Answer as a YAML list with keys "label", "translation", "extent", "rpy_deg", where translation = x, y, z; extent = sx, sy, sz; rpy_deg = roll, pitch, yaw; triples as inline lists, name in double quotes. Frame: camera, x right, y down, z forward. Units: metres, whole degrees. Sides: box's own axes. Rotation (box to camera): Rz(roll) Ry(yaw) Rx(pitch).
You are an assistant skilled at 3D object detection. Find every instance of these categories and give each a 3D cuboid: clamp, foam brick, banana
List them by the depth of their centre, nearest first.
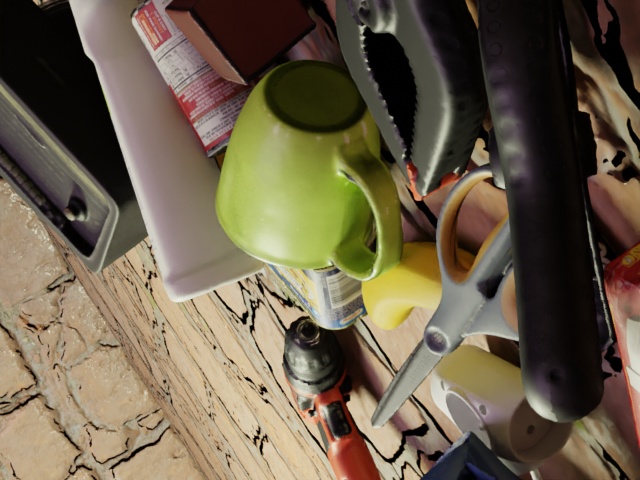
- label: "clamp"
  translation: [0.077, -0.024, 0.367]
  extent: [0.120, 0.039, 0.171]
  rpy_deg: [-51, -52, -74]
- label: "clamp"
  translation: [0.035, -0.109, 0.444]
  extent: [0.165, 0.036, 0.210]
  rpy_deg: [31, 144, 58]
- label: "foam brick"
  translation: [-0.046, -0.124, 0.594]
  extent: [0.053, 0.051, 0.078]
  rpy_deg: [50, 175, -21]
- label: "banana"
  translation: [0.060, 0.032, 0.614]
  extent: [0.069, 0.037, 0.198]
  rpy_deg: [64, 163, -11]

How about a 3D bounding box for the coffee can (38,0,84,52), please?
- label: "coffee can"
  translation: [-0.209, -0.137, 0.971]
  extent: [0.103, 0.102, 0.140]
  rpy_deg: [47, 159, 34]

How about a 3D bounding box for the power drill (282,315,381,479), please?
- label: "power drill"
  translation: [0.023, 0.164, 0.859]
  extent: [0.184, 0.057, 0.188]
  rpy_deg: [78, 170, -64]

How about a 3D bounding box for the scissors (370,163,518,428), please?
- label: "scissors"
  translation: [0.078, 0.053, 0.531]
  extent: [0.096, 0.016, 0.202]
  rpy_deg: [36, 135, 29]

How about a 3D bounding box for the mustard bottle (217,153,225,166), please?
- label: "mustard bottle"
  translation: [-0.077, -0.050, 0.824]
  extent: [0.192, 0.058, 0.096]
  rpy_deg: [50, 162, 27]

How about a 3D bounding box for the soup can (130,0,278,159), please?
- label: "soup can"
  translation: [-0.066, -0.112, 0.671]
  extent: [0.102, 0.068, 0.069]
  rpy_deg: [60, 163, -4]

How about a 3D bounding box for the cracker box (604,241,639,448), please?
- label: "cracker box"
  translation: [0.187, 0.094, 0.305]
  extent: [0.214, 0.072, 0.164]
  rpy_deg: [36, 151, 54]

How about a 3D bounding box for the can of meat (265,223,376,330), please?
- label: "can of meat"
  translation: [-0.005, 0.001, 0.713]
  extent: [0.102, 0.057, 0.084]
  rpy_deg: [49, 163, 32]

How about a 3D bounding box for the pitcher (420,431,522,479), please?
- label: "pitcher"
  translation: [0.121, 0.228, 0.548]
  extent: [0.243, 0.145, 0.149]
  rpy_deg: [40, -176, 8]

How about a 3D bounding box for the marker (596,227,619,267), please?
- label: "marker"
  translation: [0.121, 0.017, 0.447]
  extent: [0.121, 0.020, 0.020]
  rpy_deg: [54, 163, 14]

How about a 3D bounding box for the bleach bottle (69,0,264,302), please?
- label: "bleach bottle"
  translation: [-0.114, -0.085, 0.722]
  extent: [0.102, 0.068, 0.251]
  rpy_deg: [165, 84, -82]
